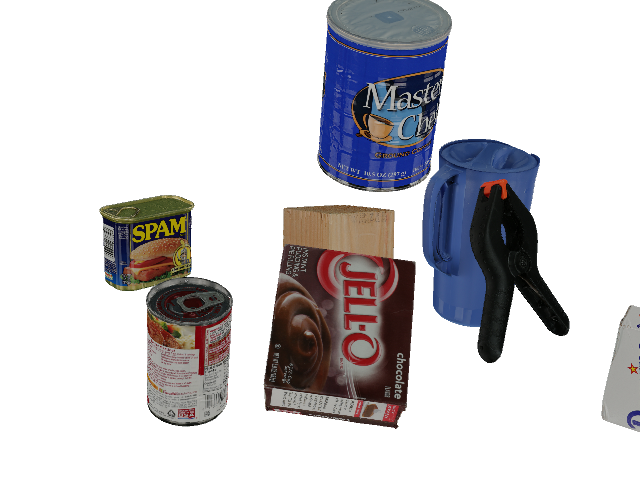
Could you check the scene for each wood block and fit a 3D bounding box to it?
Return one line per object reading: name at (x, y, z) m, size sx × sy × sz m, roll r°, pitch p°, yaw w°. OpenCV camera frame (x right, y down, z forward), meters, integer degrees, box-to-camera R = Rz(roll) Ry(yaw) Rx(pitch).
wood block at (0.018, 0.068, 1.159) m, size 0.090 × 0.206 × 0.091 m, roll -4°, pitch 9°, yaw -37°

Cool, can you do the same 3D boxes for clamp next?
clamp at (0.175, 0.031, 1.017) m, size 0.120 × 0.171 × 0.039 m, roll -25°, pitch 7°, yaw -43°

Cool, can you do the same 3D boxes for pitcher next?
pitcher at (0.208, -0.007, 1.449) m, size 0.149 × 0.243 × 0.145 m, roll 5°, pitch 24°, yaw 3°

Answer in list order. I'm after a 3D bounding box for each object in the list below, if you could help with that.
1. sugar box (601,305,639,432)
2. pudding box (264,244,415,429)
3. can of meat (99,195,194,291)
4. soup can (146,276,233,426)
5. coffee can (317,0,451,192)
sugar box at (0.312, 0.121, 0.823) m, size 0.176 × 0.093 × 0.048 m, roll 15°, pitch 28°, yaw 22°
pudding box at (0.013, 0.061, 0.694) m, size 0.090 × 0.113 × 0.039 m, roll 7°, pitch -34°, yaw 0°
can of meat at (-0.189, 0.002, 1.172) m, size 0.101 × 0.084 × 0.058 m, roll -14°, pitch 24°, yaw -39°
soup can at (-0.106, 0.090, 0.862) m, size 0.068 × 0.102 × 0.068 m, roll 4°, pitch 29°, yaw -2°
coffee can at (0.052, -0.127, 0.912) m, size 0.103 × 0.140 × 0.103 m, roll 3°, pitch 36°, yaw -2°
